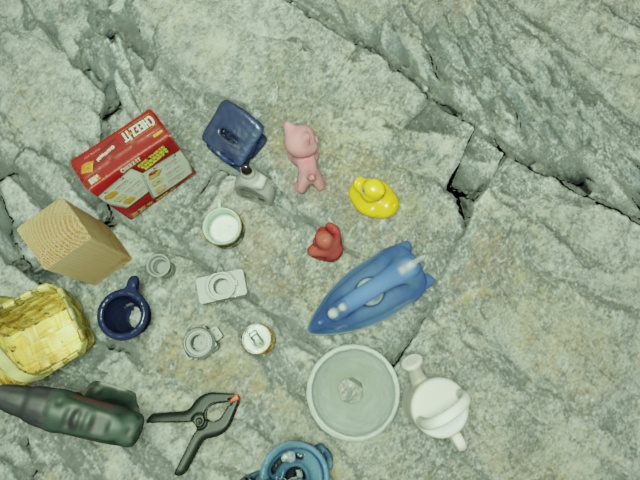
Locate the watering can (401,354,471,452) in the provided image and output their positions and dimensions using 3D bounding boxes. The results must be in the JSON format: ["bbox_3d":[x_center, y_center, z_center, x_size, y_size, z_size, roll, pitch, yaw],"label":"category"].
[{"bbox_3d":[0.196,0.280,0.978,0.172,0.194,0.101,37,81,7],"label":"watering can"}]

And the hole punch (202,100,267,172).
[{"bbox_3d":[-0.168,-0.202,1.124,0.108,0.091,0.101,36,81,7],"label":"hole punch"}]

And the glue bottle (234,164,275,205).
[{"bbox_3d":[-0.127,-0.109,1.064,0.078,0.173,0.037,19,79,4],"label":"glue bottle"}]

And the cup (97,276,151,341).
[{"bbox_3d":[-0.347,0.127,1.057,0.091,0.095,0.118,11,79,2],"label":"cup"}]

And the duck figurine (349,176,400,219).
[{"bbox_3d":[0.107,-0.088,1.105,0.104,0.086,0.077,30,80,6],"label":"duck figurine"}]

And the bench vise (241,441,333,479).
[{"bbox_3d":[-0.069,0.421,0.937,0.207,0.220,0.121,-43,82,-8],"label":"bench vise"}]

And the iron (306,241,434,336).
[{"bbox_3d":[0.085,0.099,1.040,0.258,0.141,0.118,-32,80,-6],"label":"iron"}]

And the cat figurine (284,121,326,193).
[{"bbox_3d":[-0.030,-0.165,1.104,0.067,0.118,0.128,-14,79,-3],"label":"cat figurine"}]

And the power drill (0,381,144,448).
[{"bbox_3d":[-0.399,0.288,0.968,0.229,0.208,0.076,15,79,3],"label":"power drill"}]

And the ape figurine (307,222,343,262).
[{"bbox_3d":[0.010,0.004,1.084,0.078,0.092,0.076,-32,80,-6],"label":"ape figurine"}]

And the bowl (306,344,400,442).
[{"bbox_3d":[0.059,0.274,1.040,0.167,0.075,0.167,0,79,0],"label":"bowl"}]
